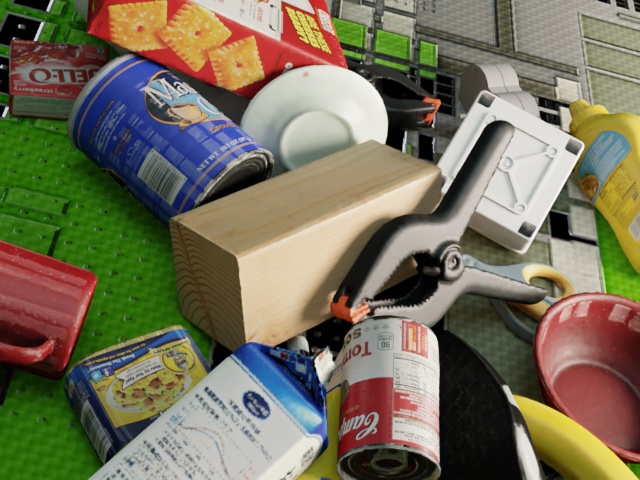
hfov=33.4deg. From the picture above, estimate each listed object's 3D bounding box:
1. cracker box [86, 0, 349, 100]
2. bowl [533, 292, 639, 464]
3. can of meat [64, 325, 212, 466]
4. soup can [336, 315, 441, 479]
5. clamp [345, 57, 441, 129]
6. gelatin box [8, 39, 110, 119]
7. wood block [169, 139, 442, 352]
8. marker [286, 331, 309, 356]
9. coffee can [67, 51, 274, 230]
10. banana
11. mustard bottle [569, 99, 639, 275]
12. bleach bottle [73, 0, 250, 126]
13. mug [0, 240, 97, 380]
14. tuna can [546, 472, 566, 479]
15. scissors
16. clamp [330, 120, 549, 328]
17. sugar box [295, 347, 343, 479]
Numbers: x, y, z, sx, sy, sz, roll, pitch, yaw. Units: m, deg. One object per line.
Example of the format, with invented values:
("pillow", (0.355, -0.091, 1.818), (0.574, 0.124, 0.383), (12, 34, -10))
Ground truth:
("cracker box", (-0.092, -0.201, 0.927), (0.213, 0.072, 0.164), (21, 34, -26))
("bowl", (0.238, 0.122, 0.865), (0.162, 0.055, 0.162), (10, 48, -11))
("can of meat", (-0.118, 0.115, 0.748), (0.101, 0.057, 0.084), (-17, 56, -31))
("soup can", (0.047, 0.110, 0.722), (0.068, 0.069, 0.102), (12, 52, -9))
("clamp", (0.031, -0.144, 1.036), (0.171, 0.039, 0.120), (21, 48, 0))
("gelatin box", (-0.231, -0.143, 0.951), (0.089, 0.030, 0.073), (2, 50, -17))
("wood block", (-0.006, 0.001, 0.846), (0.205, 0.091, 0.090), (-24, 36, -34))
("marker", (-0.015, 0.104, 0.818), (0.020, 0.020, 0.121), (5, 49, -15))
("coffee can", (-0.123, -0.075, 0.879), (0.140, 0.103, 0.102), (40, 50, 16))
("banana", (0.192, 0.177, 0.765), (0.069, 0.037, 0.198), (-19, 59, -31))
("mustard bottle", (0.292, -0.063, 1.016), (0.058, 0.096, 0.192), (-9, 54, -25))
("bleach bottle", (-0.115, -0.168, 0.993), (0.251, 0.068, 0.102), (45, 46, 16))
("mug", (-0.207, 0.053, 0.742), (0.081, 0.093, 0.117), (19, 16, -8))
("tuna can", (0.188, 0.213, 0.783), (0.086, 0.034, 0.086), (10, 48, -11))
("scissors", (0.147, 0.019, 0.950), (0.202, 0.016, 0.096), (41, 49, 17))
("clamp", (0.101, 0.021, 0.851), (0.209, 0.164, 0.036), (-34, 25, -25))
("sugar box", (0.030, 0.154, 0.760), (0.093, 0.048, 0.176), (38, 49, -9))
